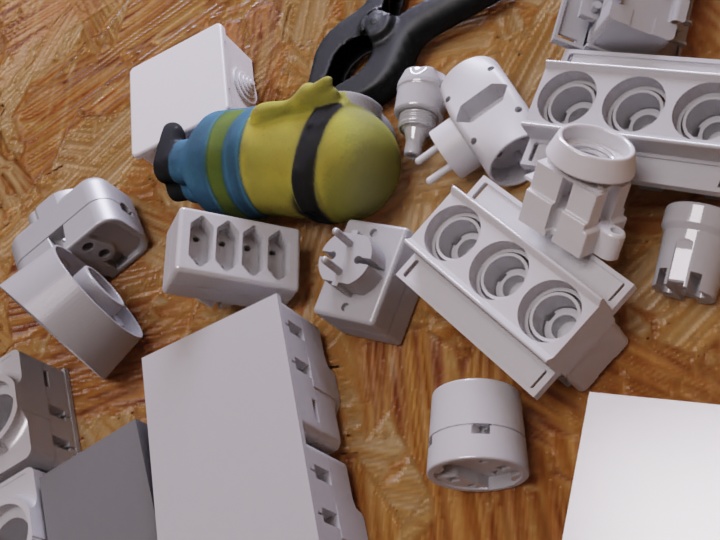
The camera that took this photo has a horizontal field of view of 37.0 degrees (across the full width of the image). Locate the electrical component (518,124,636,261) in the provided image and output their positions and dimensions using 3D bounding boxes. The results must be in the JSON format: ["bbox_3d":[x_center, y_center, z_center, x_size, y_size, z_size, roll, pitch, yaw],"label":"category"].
[{"bbox_3d":[0.119,-0.045,0.576,0.066,0.048,0.055,37,131,34],"label":"electrical component"}]

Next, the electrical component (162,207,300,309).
[{"bbox_3d":[-0.092,0.002,0.728,0.075,0.083,0.047,132,143,-55],"label":"electrical component"}]

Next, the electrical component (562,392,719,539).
[{"bbox_3d":[0.150,0.159,0.498,0.105,0.060,0.186,2,68,33],"label":"electrical component"}]

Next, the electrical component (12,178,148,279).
[{"bbox_3d":[-0.217,-0.022,0.825,0.095,0.054,0.059,-38,52,10],"label":"electrical component"}]

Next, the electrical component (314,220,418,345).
[{"bbox_3d":[0.000,0.000,0.663,0.047,0.077,0.065,10,72,35],"label":"electrical component"}]

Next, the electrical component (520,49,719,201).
[{"bbox_3d":[0.164,-0.079,0.611,0.121,0.063,0.078,13,74,36],"label":"electrical component"}]

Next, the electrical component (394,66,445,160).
[{"bbox_3d":[0.039,-0.103,0.720,0.035,0.035,0.061,-2,68,31],"label":"electrical component"}]

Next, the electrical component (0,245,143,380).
[{"bbox_3d":[-0.205,0.032,0.764,0.064,0.099,0.099,-42,51,-1],"label":"electrical component"}]

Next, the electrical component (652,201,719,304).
[{"bbox_3d":[0.180,-0.009,0.580,0.040,0.040,0.046,10,78,35],"label":"electrical component"}]

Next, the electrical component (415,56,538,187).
[{"bbox_3d":[0.071,-0.084,0.684,0.079,0.043,0.077,-35,53,13],"label":"electrical component"}]

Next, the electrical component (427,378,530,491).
[{"bbox_3d":[0.064,0.091,0.592,0.055,0.055,0.047,-14,56,26],"label":"electrical component"}]

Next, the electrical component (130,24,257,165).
[{"bbox_3d":[-0.126,-0.126,0.826,0.100,0.048,0.099,-22,56,21],"label":"electrical component"}]

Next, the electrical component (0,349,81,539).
[{"bbox_3d":[-0.252,0.161,0.749,0.105,0.060,0.186,-31,54,15],"label":"electrical component"}]

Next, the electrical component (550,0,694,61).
[{"bbox_3d":[0.172,-0.183,0.651,0.079,0.063,0.121,19,73,-5],"label":"electrical component"}]

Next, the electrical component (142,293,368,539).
[{"bbox_3d":[-0.064,0.124,0.651,0.105,0.060,0.186,-25,55,19],"label":"electrical component"}]

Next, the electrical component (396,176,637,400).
[{"bbox_3d":[0.090,0.012,0.610,0.078,0.063,0.121,-48,51,1],"label":"electrical component"}]
